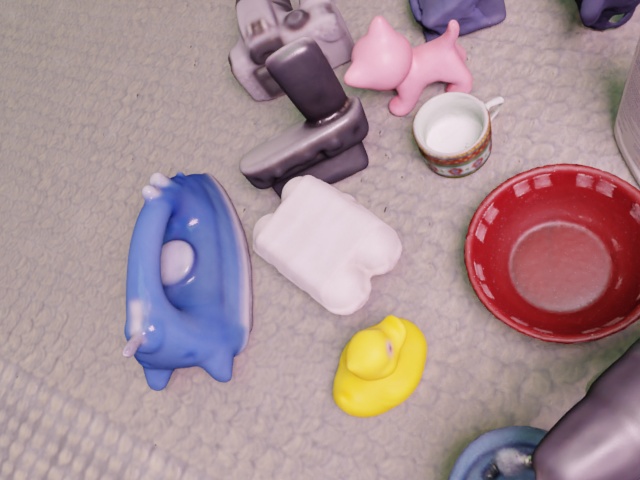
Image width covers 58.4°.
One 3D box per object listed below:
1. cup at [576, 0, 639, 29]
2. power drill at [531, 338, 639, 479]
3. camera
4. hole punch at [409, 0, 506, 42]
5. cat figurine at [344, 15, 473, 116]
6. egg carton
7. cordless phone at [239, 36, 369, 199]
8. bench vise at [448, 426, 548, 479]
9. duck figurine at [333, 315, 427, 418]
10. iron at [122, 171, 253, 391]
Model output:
[{"bbox_3d":[0.280,-0.242,0.559,0.091,0.095,0.118,21,79,26],"label":"cup"},{"bbox_3d":[0.240,0.098,0.381,0.229,0.209,0.075,-38,62,4],"label":"power drill"},{"bbox_3d":[-0.049,-0.263,0.688,0.143,0.101,0.136,-22,64,12],"label":"camera"},{"bbox_3d":[0.145,-0.285,0.628,0.101,0.091,0.108,-15,66,15],"label":"hole punch"},{"bbox_3d":[0.089,-0.189,0.598,0.127,0.118,0.067,-17,65,14],"label":"cat figurine"},{"bbox_3d":[0.005,0.002,0.584,0.150,0.070,0.107,35,85,28],"label":"egg carton"},{"bbox_3d":[-0.034,-0.125,0.581,0.147,0.185,0.094,-30,63,8],"label":"cordless phone"},{"bbox_3d":[0.169,0.171,0.373,0.207,0.220,0.121,-24,64,11],"label":"bench vise"},{"bbox_3d":[0.047,0.111,0.518,0.077,0.086,0.104,40,88,28],"label":"duck figurine"},{"bbox_3d":[-0.152,0.018,0.597,0.118,0.142,0.258,-12,67,17],"label":"iron"}]
